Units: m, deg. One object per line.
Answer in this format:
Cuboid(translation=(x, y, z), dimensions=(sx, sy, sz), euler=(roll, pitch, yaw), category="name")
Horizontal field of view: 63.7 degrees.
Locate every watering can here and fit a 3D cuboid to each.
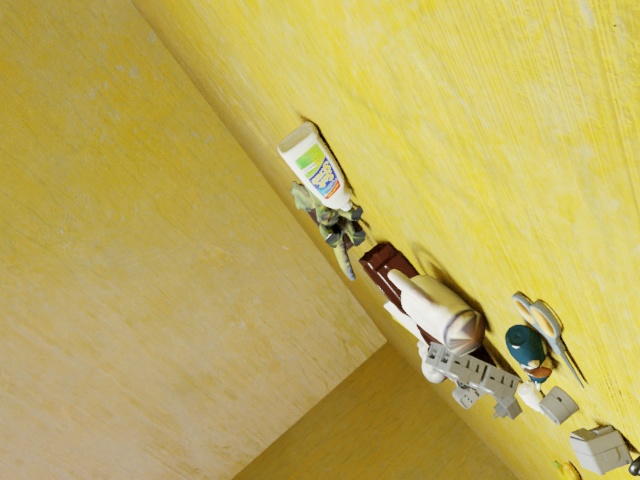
Cuboid(translation=(0.274, 0.163, 1.150), dimensions=(0.228, 0.104, 0.343), euler=(42, 4, 41), category="watering can")

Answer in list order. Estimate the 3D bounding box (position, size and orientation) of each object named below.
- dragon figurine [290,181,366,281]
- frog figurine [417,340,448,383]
Cuboid(translation=(0.004, -0.072, 1.438), dimensions=(0.123, 0.400, 0.247), euler=(-29, 49, -20), category="dragon figurine")
Cuboid(translation=(0.414, 0.454, 1.930), dimensions=(0.158, 0.121, 0.139), euler=(40, 16, -11), category="frog figurine")
